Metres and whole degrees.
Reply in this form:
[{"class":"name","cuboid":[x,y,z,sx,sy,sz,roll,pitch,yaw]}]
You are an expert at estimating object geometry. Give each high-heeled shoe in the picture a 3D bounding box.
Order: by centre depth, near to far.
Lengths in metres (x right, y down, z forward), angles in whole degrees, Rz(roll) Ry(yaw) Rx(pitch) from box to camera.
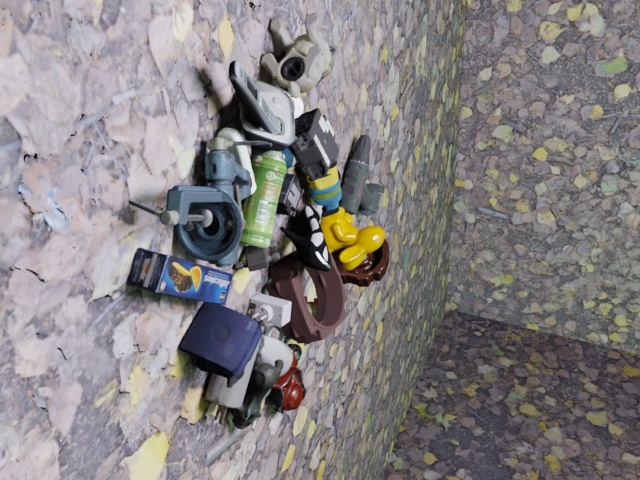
[{"class":"high-heeled shoe","cuboid":[-0.003,-0.004,1.235,0.086,0.145,0.249,-56,171,22]}]

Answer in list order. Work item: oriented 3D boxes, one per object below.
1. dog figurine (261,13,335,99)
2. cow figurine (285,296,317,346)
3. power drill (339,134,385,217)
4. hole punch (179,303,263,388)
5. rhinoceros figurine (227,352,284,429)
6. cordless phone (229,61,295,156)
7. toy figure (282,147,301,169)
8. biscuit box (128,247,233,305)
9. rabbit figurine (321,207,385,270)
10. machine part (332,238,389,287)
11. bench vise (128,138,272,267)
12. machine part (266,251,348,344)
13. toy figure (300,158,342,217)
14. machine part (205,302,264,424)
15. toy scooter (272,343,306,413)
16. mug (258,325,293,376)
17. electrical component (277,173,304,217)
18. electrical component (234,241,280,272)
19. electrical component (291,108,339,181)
[{"class":"dog figurine","cuboid":[-0.022,-0.342,1.092,0.190,0.121,0.172,26,77,-68]},{"class":"cow figurine","cuboid":[-0.031,0.211,1.392,0.194,0.086,0.127,37,60,-66]},{"class":"power drill","cuboid":[0.130,-0.170,1.588,0.207,0.086,0.232,44,62,-68]},{"class":"hole punch","cuboid":[-0.181,0.183,0.990,0.142,0.116,0.092,-63,144,-34]},{"class":"rhinoceros figurine","cuboid":[-0.138,0.328,1.149,0.112,0.073,0.190,-88,-158,-56]},{"class":"cordless phone","cuboid":[-0.115,-0.252,0.936,0.184,0.089,0.147,58,22,-51]},{"class":"toy figure","cuboid":[-0.062,-0.185,1.161,0.064,0.058,0.154,-48,173,27]},{"class":"biscuit box","cuboid":[-0.223,0.065,0.892,0.202,0.059,0.062,30,73,-66]},{"class":"rabbit figurine","cuboid":[0.086,-0.006,1.442,0.121,0.173,0.162,61,42,-63]},{"class":"machine part","cuboid":[0.116,0.053,1.551,0.056,0.180,0.179,72,36,-53]},{"class":"bench vise","cuboid":[-0.180,-0.061,0.860,0.240,0.129,0.223,-13,113,-73]},{"class":"machine part","cuboid":[-0.023,0.125,1.264,0.201,0.087,0.201,-33,104,-57]},{"class":"toy figure","cuboid":[0.009,-0.146,1.281,0.089,0.082,0.179,-29,122,-12]},{"class":"machine part","cuboid":[-0.171,0.244,1.081,0.079,0.079,0.243,35,67,-65]},{"class":"toy scooter","cuboid":[-0.091,0.357,1.328,0.135,0.075,0.183,-33,127,-60]},{"class":"mug","cuboid":[-0.115,0.244,1.213,0.107,0.081,0.109,50,57,-51]},{"class":"electrical component","cuboid":[-0.081,-0.108,1.161,0.119,0.048,0.075,62,44,-59]},{"class":"electrical component","cuboid":[-0.130,0.032,1.092,0.021,0.094,0.063,77,-5,-45]},{"class":"electrical component","cuboid":[-0.010,-0.208,1.143,0.134,0.058,0.114,-73,144,-49]}]
